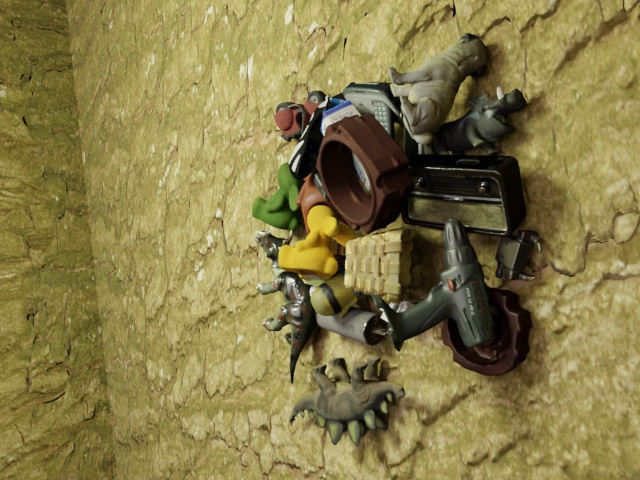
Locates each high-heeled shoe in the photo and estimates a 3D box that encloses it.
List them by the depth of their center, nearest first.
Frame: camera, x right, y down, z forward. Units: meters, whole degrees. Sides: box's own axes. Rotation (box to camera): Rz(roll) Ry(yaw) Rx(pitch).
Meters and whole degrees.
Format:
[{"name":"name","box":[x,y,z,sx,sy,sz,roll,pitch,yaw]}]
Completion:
[{"name":"high-heeled shoe","box":[0.012,-0.252,1.274,0.248,0.086,0.145,-49,19,21]}]

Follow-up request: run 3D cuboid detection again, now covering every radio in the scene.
[{"name":"radio","box":[0.259,-0.089,1.011,0.230,0.073,0.131,9,124,40]}]

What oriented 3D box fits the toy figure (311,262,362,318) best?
[{"name":"toy figure","box":[0.059,0.104,1.241,0.180,0.089,0.082,-37,44,7]}]

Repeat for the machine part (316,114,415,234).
[{"name":"machine part","box":[0.082,-0.128,1.067,0.201,0.087,0.200,56,154,22]}]

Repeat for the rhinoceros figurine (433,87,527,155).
[{"name":"rhinoceros figurine","box":[0.303,-0.216,1.019,0.190,0.073,0.112,-25,62,49]}]

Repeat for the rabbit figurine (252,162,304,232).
[{"name":"rabbit figurine","box":[-0.092,-0.117,1.434,0.159,0.121,0.170,35,120,36]}]

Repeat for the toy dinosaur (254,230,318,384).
[{"name":"toy dinosaur","box":[-0.063,0.161,1.421,0.192,0.131,0.404,-29,75,46]}]

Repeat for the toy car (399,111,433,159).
[{"name":"toy car","box":[0.207,-0.208,1.131,0.073,0.056,0.201,178,92,-66]}]

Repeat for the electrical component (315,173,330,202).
[{"name":"electrical component","box":[0.058,-0.141,1.247,0.115,0.134,0.058,57,159,31]}]

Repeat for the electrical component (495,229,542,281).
[{"name":"electrical component","box":[0.360,0.029,0.976,0.078,0.045,0.102,-140,58,-74]}]

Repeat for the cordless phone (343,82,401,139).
[{"name":"cordless phone","box":[0.126,-0.263,1.220,0.147,0.089,0.184,21,122,47]}]

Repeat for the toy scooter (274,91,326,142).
[{"name":"toy scooter","box":[-0.050,-0.307,1.420,0.184,0.075,0.135,-8,85,44]}]

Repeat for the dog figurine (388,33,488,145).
[{"name":"dog figurine","box":[0.243,-0.284,1.020,0.191,0.121,0.172,-19,89,8]}]

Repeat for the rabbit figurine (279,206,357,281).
[{"name":"rabbit figurine","box":[-0.002,-0.004,1.212,0.162,0.121,0.173,-14,55,46]}]

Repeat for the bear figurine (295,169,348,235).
[{"name":"bear figurine","box":[-0.002,-0.127,1.354,0.196,0.120,0.131,-99,-11,-48]}]

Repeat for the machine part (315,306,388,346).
[{"name":"machine part","box":[0.073,0.196,1.284,0.243,0.079,0.079,12,100,49]}]

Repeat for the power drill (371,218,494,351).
[{"name":"power drill","box":[0.201,0.097,0.980,0.086,0.207,0.232,102,147,-82]}]

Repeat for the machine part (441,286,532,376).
[{"name":"machine part","box":[0.314,0.168,1.021,0.180,0.056,0.179,3,94,48]}]

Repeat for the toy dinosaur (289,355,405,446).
[{"name":"toy dinosaur","box":[0.047,0.389,1.303,0.471,0.105,0.198,-23,77,52]}]
